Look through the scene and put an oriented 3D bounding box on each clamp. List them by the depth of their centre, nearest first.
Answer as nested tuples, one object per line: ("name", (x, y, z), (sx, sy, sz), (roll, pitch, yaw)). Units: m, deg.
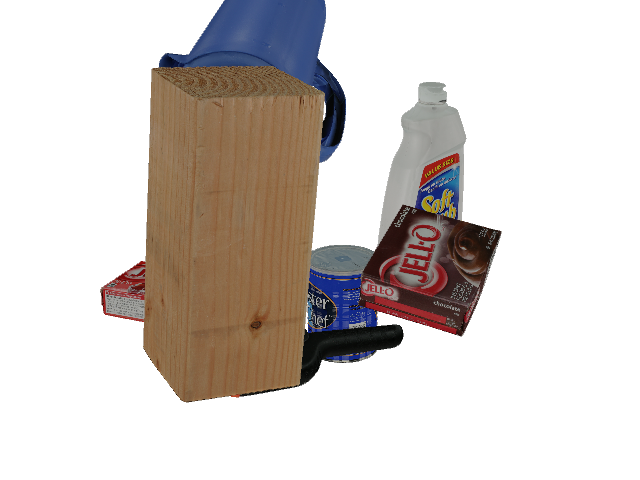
("clamp", (-0.019, 0.111, 1.127), (0.165, 0.036, 0.209), (17, 29, 22))

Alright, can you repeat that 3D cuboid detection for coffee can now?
("coffee can", (0.031, 0.089, 1.520), (0.103, 0.140, 0.103), (0, 20, 0))

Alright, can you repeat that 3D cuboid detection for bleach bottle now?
("bleach bottle", (0.111, -0.050, 1.195), (0.102, 0.251, 0.068), (-9, 22, -26))

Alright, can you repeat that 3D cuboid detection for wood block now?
("wood block", (-0.062, -0.007, 0.721), (0.090, 0.206, 0.090), (-5, 22, -26))

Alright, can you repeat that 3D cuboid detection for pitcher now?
("pitcher", (-0.054, -0.180, 1.082), (0.145, 0.149, 0.242), (-8, 35, 17))

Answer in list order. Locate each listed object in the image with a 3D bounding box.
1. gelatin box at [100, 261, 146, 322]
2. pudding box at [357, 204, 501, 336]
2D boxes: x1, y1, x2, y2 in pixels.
("gelatin box", (-0.141, 0.047, 0.959), (0.089, 0.030, 0.073), (9, 21, 18))
("pudding box", (0.091, 0.022, 0.878), (0.090, 0.039, 0.113), (17, 36, 14))
